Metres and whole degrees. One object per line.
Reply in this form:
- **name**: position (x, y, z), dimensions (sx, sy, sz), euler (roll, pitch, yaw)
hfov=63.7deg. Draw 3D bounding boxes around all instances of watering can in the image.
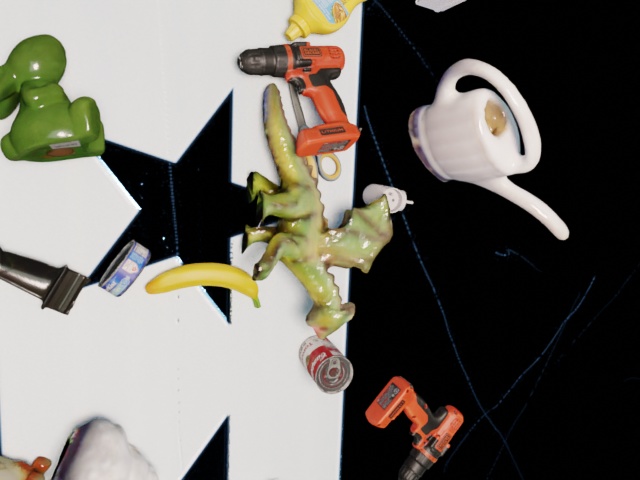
- **watering can**: position (0.284, -0.141, 0.894), dimensions (0.105, 0.343, 0.224), euler (-39, 20, -28)

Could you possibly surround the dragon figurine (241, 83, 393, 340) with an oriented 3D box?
- **dragon figurine**: position (0.003, -0.043, 0.846), dimensions (0.242, 0.412, 0.122), euler (7, -4, -17)

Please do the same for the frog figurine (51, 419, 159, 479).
- **frog figurine**: position (-0.321, 0.356, 0.799), dimensions (0.158, 0.122, 0.139), euler (24, 12, -19)
